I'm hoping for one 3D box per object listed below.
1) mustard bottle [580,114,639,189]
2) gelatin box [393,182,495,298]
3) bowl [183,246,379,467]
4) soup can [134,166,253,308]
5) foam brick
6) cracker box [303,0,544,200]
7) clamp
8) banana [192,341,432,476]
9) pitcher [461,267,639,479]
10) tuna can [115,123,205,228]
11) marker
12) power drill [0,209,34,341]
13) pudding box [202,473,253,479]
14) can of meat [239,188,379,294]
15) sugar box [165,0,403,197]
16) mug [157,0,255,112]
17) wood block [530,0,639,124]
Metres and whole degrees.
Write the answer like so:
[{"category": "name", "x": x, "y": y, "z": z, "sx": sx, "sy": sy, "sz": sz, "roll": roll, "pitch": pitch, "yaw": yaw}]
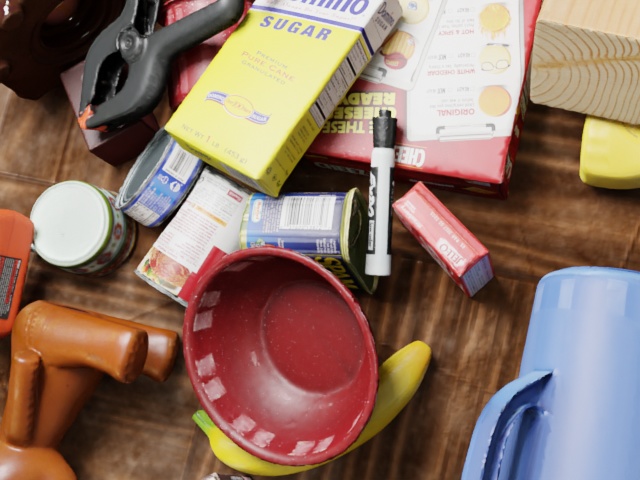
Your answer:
[{"category": "mustard bottle", "x": 0.291, "y": -0.077, "z": 0.773, "sx": 0.192, "sy": 0.058, "sz": 0.096, "roll": 8, "pitch": 75, "yaw": 15}, {"category": "gelatin box", "x": 0.093, "y": 0.001, "z": 0.788, "sx": 0.030, "sy": 0.089, "sz": 0.073, "roll": -42, "pitch": 72, "yaw": 1}, {"category": "bowl", "x": -0.019, "y": 0.078, "z": 0.770, "sx": 0.162, "sy": 0.055, "sz": 0.162, "roll": 7, "pitch": 105, "yaw": 29}, {"category": "soup can", "x": -0.091, "y": 0.001, "z": 0.846, "sx": 0.068, "sy": 0.068, "sz": 0.102, "roll": 31, "pitch": 86, "yaw": 18}, {"category": "foam brick", "x": -0.175, "y": -0.111, "z": 0.898, "sx": 0.053, "sy": 0.051, "sz": 0.078, "roll": -27, "pitch": 73, "yaw": 7}, {"category": "cracker box", "x": 0.087, "y": -0.151, "z": 0.833, "sx": 0.164, "sy": 0.072, "sz": 0.213, "roll": 11, "pitch": 82, "yaw": 17}, {"category": "clamp", "x": -0.139, "y": -0.161, "z": 0.828, "sx": 0.172, "sy": 0.039, "sz": 0.120, "roll": -43, "pitch": 60, "yaw": 23}, {"category": "banana", "x": -0.003, "y": 0.136, "z": 0.810, "sx": 0.198, "sy": 0.037, "sz": 0.069, "roll": -18, "pitch": 75, "yaw": 9}, {"category": "pitcher", "x": 0.176, "y": 0.143, "z": 0.712, "sx": 0.145, "sy": 0.149, "sz": 0.243, "roll": 7, "pitch": 77, "yaw": 16}, {"category": "tuna can", "x": -0.127, "y": -0.053, "z": 0.857, "sx": 0.033, "sy": 0.086, "sz": 0.086, "roll": 34, "pitch": 87, "yaw": -20}, {"category": "marker", "x": 0.045, "y": -0.035, "z": 0.780, "sx": 0.020, "sy": 0.020, "sz": 0.121, "roll": 3, "pitch": 92, "yaw": 14}, {"category": "power drill", "x": -0.322, "y": 0.002, "z": 0.885, "sx": 0.188, "sy": 0.057, "sz": 0.184, "roll": 9, "pitch": 88, "yaw": 34}, {"category": "pudding box", "x": -0.102, "y": 0.215, "z": 0.790, "sx": 0.113, "sy": 0.090, "sz": 0.039, "roll": -33, "pitch": 72, "yaw": 5}, {"category": "can of meat", "x": -0.005, "y": 0.001, "z": 0.807, "sx": 0.084, "sy": 0.102, "sz": 0.057, "roll": 1, "pitch": 69, "yaw": 17}, {"category": "sugar box", "x": -0.026, "y": -0.127, "z": 0.787, "sx": 0.093, "sy": 0.048, "sz": 0.176, "roll": 29, "pitch": 82, "yaw": 24}, {"category": "mug", "x": -0.073, "y": -0.148, "z": 0.861, "sx": 0.117, "sy": 0.093, "sz": 0.081, "roll": -9, "pitch": 81, "yaw": 21}, {"category": "wood block", "x": 0.224, "y": -0.196, "z": 0.766, "sx": 0.091, "sy": 0.090, "sz": 0.206, "roll": 15, "pitch": 63, "yaw": 17}]
